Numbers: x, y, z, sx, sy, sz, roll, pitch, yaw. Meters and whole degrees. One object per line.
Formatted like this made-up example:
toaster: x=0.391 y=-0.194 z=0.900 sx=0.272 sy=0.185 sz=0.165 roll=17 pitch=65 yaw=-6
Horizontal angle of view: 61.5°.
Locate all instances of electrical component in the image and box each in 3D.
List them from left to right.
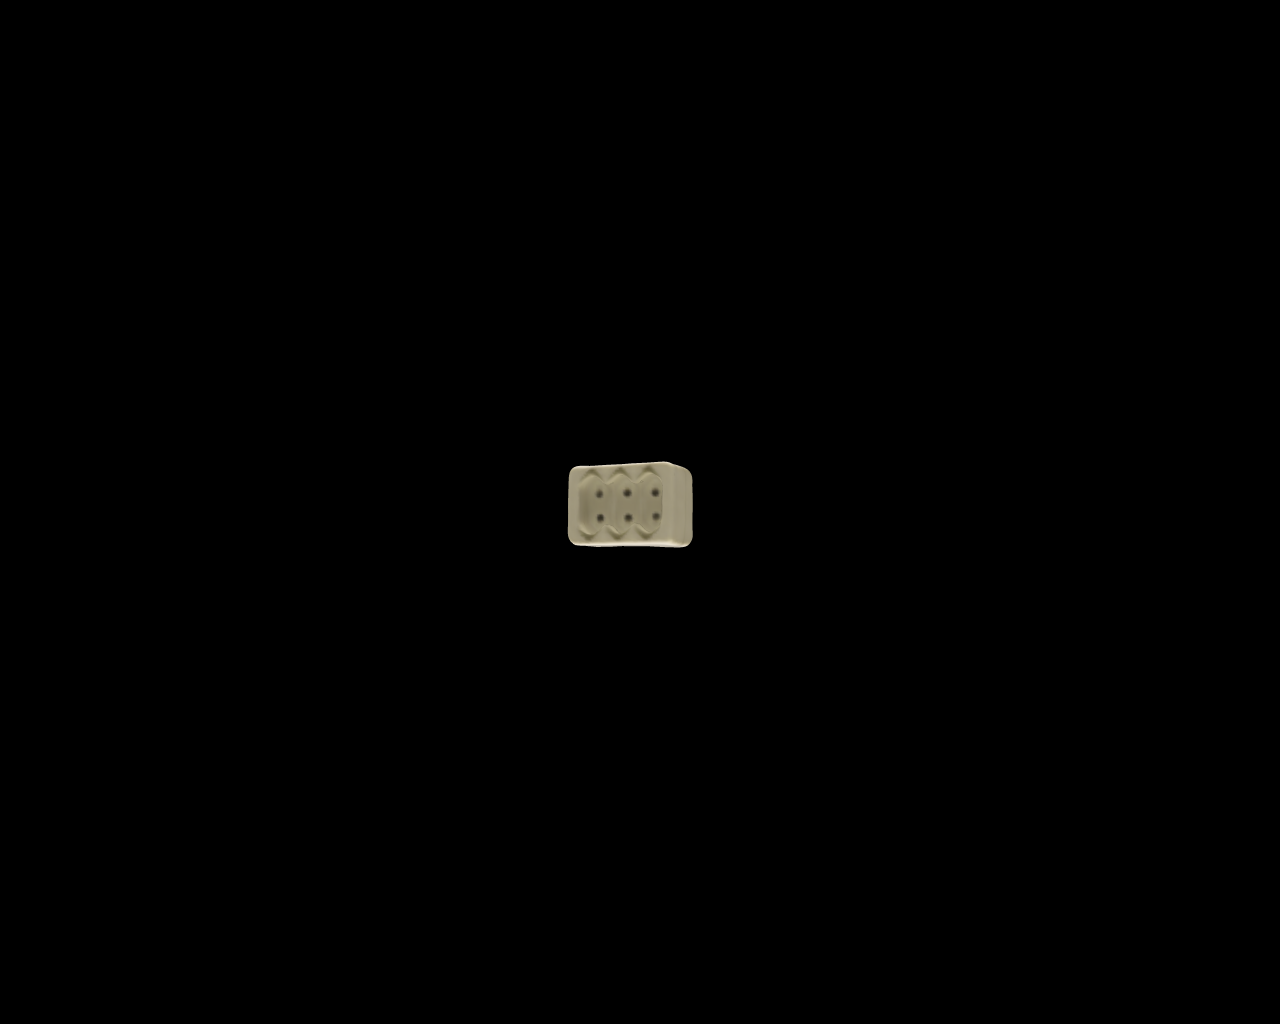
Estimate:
electrical component: x=0.001 y=-0.003 z=0.650 sx=0.066 sy=0.047 sz=0.077 roll=-1 pitch=-3 yaw=20
